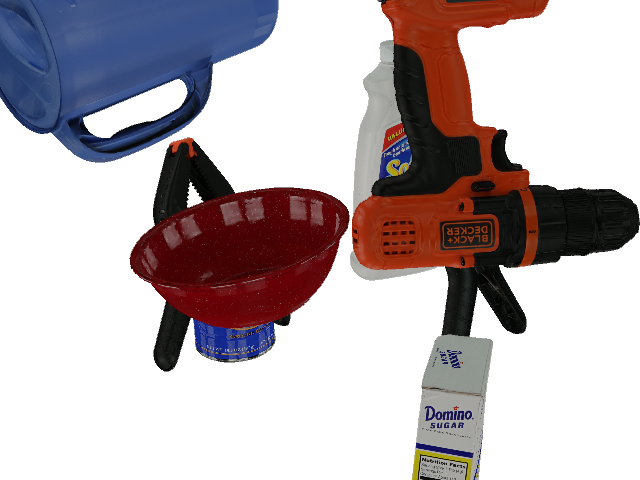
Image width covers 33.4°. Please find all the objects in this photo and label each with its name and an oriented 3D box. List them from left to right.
[{"bbox_3d":[-0.152,-0.178,0.907,0.242,0.149,0.145,-26,43,-35],"label":"pitcher"},{"bbox_3d":[-0.102,0.007,1.015,0.036,0.210,0.164,-8,0,44],"label":"clamp"},{"bbox_3d":[-0.110,0.064,1.318,0.103,0.140,0.103,-2,26,1],"label":"coffee can"},{"bbox_3d":[-0.054,0.018,0.780,0.162,0.055,0.162,-10,25,4],"label":"bowl"},{"bbox_3d":[0.077,-0.087,1.144,0.102,0.251,0.068,-10,23,-12],"label":"bleach bottle"},{"bbox_3d":[0.084,0.161,0.722,0.048,0.176,0.093,5,18,11],"label":"sugar box"},{"bbox_3d":[0.134,0.026,0.972,0.039,0.171,0.120,-11,12,38],"label":"clamp"},{"bbox_3d":[0.108,-0.075,0.660,0.184,0.188,0.057,-4,8,-9],"label":"power drill"}]
